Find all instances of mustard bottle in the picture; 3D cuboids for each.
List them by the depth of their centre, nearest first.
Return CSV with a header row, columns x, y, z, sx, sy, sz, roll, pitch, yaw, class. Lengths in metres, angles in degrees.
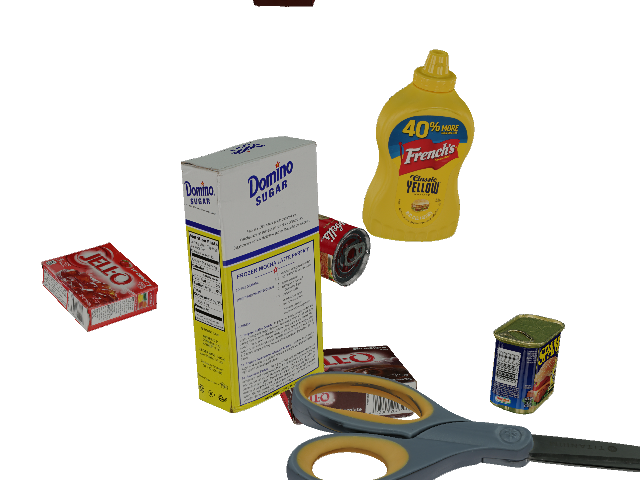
x,y,z,sx,sy,sz,roll,pitch,yaw,class
0.101,-0.094,1.053,0.096,0.192,0.058,2,27,-10,mustard bottle

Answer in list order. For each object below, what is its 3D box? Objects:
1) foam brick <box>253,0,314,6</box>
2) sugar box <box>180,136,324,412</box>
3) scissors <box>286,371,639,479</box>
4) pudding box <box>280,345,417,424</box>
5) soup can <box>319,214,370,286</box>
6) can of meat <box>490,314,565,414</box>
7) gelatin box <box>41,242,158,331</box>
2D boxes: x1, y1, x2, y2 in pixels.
x,y,z,sx,sy,sz,roll,pitch,yaw,class
-0.031,-0.236,0.870,0.053,0.051,0.078,3,-37,13,foam brick
-0.045,0.022,0.739,0.048,0.176,0.093,13,24,42,sugar box
0.073,0.102,0.480,0.202,0.016,0.096,13,32,22,scissors
0.020,0.128,0.959,0.113,0.039,0.090,0,16,-14,pudding box
-0.003,0.005,1.215,0.102,0.068,0.068,20,12,34,soup can
0.228,0.137,1.187,0.058,0.084,0.101,12,16,29,can of meat
-0.204,0.040,0.982,0.073,0.030,0.089,-18,39,-36,gelatin box
